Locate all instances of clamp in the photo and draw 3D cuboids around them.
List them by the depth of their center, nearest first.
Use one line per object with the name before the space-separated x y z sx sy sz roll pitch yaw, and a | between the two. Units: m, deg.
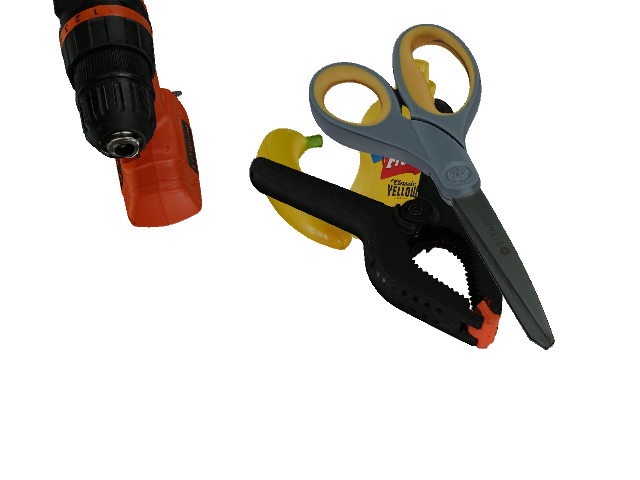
clamp | 0.052 -0.010 0.734 0.164 0.210 0.036 -15 -38 -12

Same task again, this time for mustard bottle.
mustard bottle | 0.084 -0.092 1.097 0.096 0.192 0.058 3 26 -14

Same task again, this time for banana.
banana | -0.020 -0.054 0.924 0.069 0.037 0.198 -1 33 -7

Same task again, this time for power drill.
power drill | -0.118 -0.088 0.669 0.057 0.184 0.187 -11 -32 -3

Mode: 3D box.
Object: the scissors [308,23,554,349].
scissors | 0.044 -0.030 0.500 0.096 0.201 0.016 -6 -39 4
